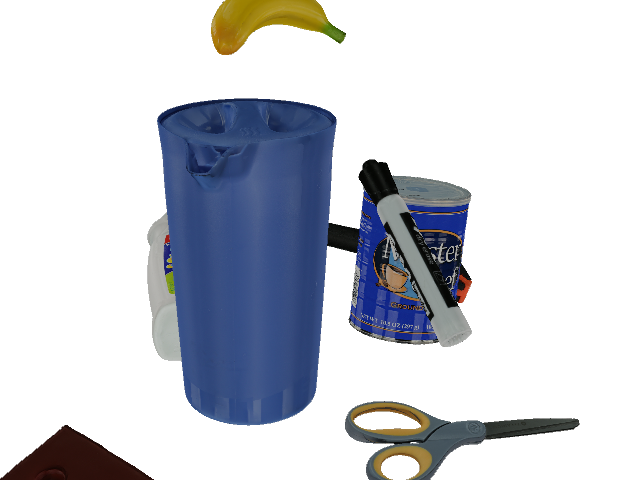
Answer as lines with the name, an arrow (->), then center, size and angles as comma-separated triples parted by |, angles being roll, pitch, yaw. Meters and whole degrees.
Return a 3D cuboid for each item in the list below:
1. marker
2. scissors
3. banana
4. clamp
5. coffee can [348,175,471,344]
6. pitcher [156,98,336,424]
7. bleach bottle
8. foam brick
marker -> 0.052, 0.004, 0.607 | 0.020, 0.121, 0.020 | -20, -25, -10
scissors -> 0.120, 0.173, 0.882 | 0.201, 0.016, 0.096 | 7, 41, -1
banana -> -0.047, -0.204, 0.973 | 0.070, 0.037, 0.197 | 40, 32, 19
clamp -> 0.079, 0.007, 1.241 | 0.164, 0.036, 0.210 | -24, 53, -40
coffee can -> 0.085, 0.017, 1.027 | 0.103, 0.140, 0.103 | 5, 14, -2
pitcher -> -0.052, 0.012, 0.842 | 0.149, 0.243, 0.145 | -9, 23, -24
bleach bottle -> -0.143, 0.032, 1.123 | 0.102, 0.068, 0.251 | -4, 27, -16
foam brick -> -0.095, 0.127, 0.450 | 0.078, 0.051, 0.052 | 23, 45, 30
